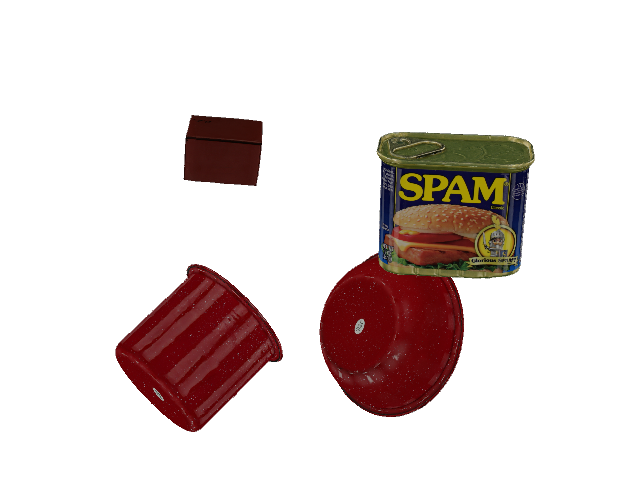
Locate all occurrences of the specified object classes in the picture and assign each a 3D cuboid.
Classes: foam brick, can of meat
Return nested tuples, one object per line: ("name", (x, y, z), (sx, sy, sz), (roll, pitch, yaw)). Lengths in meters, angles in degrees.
("foam brick", (-0.100, -0.093, 1.104), (0.078, 0.051, 0.053), (5, 31, -2))
("can of meat", (0.088, -0.023, 0.716), (0.102, 0.084, 0.057), (3, 25, 6))

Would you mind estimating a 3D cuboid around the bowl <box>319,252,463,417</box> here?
("bowl", (0.052, 0.082, 0.993), (0.162, 0.162, 0.055), (0, -10, 42))

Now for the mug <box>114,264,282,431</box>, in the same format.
("mug", (-0.094, 0.075, 0.749), (0.081, 0.093, 0.117), (-44, 34, -22))
